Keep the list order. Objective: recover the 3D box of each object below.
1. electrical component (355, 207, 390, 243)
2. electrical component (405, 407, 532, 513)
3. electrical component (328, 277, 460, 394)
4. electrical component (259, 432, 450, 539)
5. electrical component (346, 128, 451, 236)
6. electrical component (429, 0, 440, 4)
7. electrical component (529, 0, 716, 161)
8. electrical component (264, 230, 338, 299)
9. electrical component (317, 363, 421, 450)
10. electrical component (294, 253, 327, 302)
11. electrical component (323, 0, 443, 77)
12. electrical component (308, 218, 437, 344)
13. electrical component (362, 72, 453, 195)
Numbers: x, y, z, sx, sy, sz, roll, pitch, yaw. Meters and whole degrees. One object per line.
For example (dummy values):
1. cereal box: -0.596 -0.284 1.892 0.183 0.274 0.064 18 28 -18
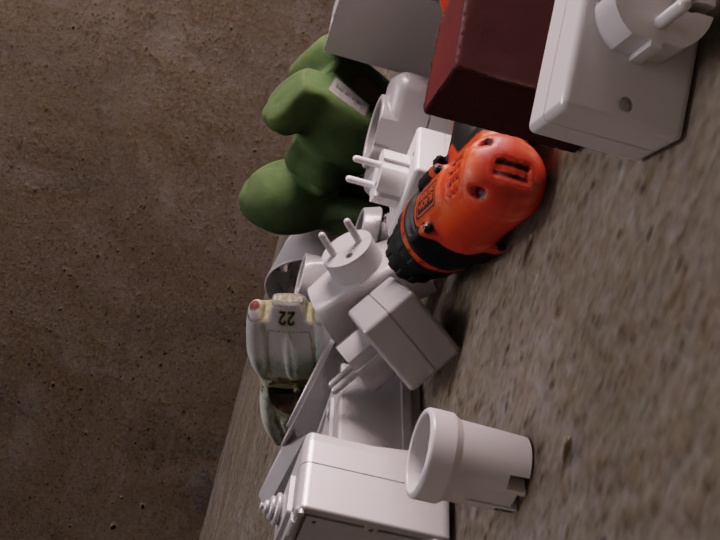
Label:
1. electrical component: 0.024 -0.018 0.776 0.048 0.055 0.066 119 163 -62
2. electrical component: 0.047 0.084 0.468 0.040 0.046 0.040 -166 90 -82
3. electrical component: 0.011 0.049 0.660 0.076 0.047 0.083 -40 9 -2
4. electrical component: -0.006 0.128 0.575 0.061 0.096 0.061 -85 12 -50
5. electrical component: 0.030 -0.060 0.734 0.047 0.077 0.065 -84 11 -45
6. electrical component: 0.061 -0.210 0.761 0.043 0.081 0.043 -166 90 -82
7. electrical component: 0.102 -0.092 0.388 0.076 0.047 0.083 145 139 -78
8. electrical component: -0.034 0.007 0.996 0.064 0.099 0.099 -75 5 -48
9. electrical component: -0.002 0.135 0.686 0.108 0.056 0.108 -88 15 -57
10. electrical component: -0.016 0.014 0.920 0.079 0.077 0.044 -165 89 -82
11. electrical component: 0.048 -0.243 0.824 0.186 0.105 0.060 113 168 -48
12. electrical component: 0.000 0.000 0.718 0.079 0.077 0.044 58 -174 -31
13. electrical component: 0.037 -0.097 0.808 0.054 0.059 0.095 -142 66 -81
